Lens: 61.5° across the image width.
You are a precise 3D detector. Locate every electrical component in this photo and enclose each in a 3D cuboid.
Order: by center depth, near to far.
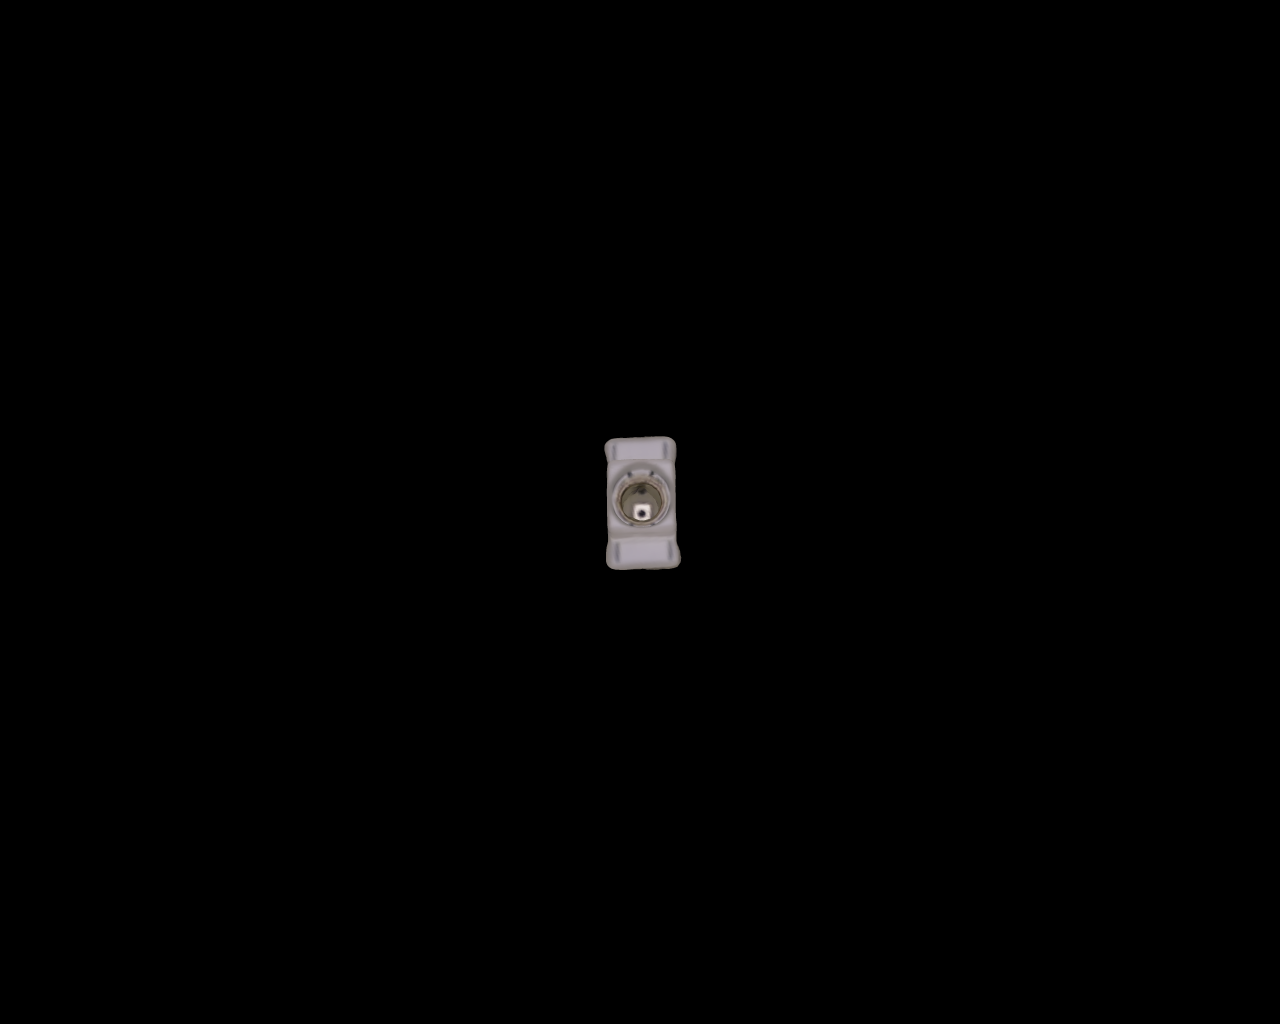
[{"bbox_3d":[0.001,-0.003,0.650,0.042,0.081,0.063,0,-15,0],"label":"electrical component"}]
